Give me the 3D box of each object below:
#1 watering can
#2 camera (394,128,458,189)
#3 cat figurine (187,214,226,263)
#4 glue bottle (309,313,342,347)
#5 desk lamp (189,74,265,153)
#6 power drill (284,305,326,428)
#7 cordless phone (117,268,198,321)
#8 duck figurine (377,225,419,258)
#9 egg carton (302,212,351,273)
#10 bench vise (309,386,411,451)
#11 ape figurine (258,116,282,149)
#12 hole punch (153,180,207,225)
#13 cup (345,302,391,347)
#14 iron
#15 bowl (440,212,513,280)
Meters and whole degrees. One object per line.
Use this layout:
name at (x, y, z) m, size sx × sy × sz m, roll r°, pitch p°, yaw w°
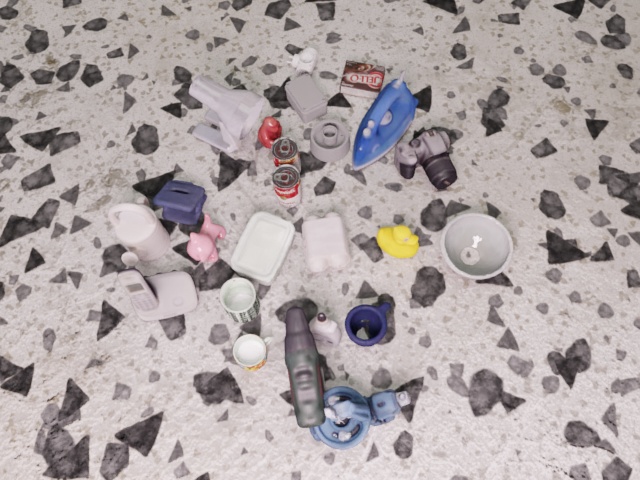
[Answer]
watering can at (-0.419, -0.025, 1.321) m, size 0.101 × 0.194 × 0.172 m, roll -21°, pitch 67°, yaw -7°
camera at (0.273, -0.196, 1.424) m, size 0.143 × 0.101 × 0.136 m, roll -20°, pitch 67°, yaw -7°
cat figurine at (-0.273, 0.000, 1.347) m, size 0.067 × 0.118 × 0.128 m, roll 8°, pitch 67°, yaw 6°
glue bottle at (0.008, 0.186, 1.224) m, size 0.078 × 0.173 × 0.037 m, roll 17°, pitch 68°, yaw 10°
desk lamp at (-0.236, -0.312, 1.431) m, size 0.203 × 0.213 × 0.118 m, roll 25°, pitch 69°, yaw 13°
power drill at (-0.032, 0.269, 1.169) m, size 0.075 × 0.208 × 0.229 m, roll -10°, pitch 66°, yaw -2°
cordless phone at (-0.358, 0.105, 1.266) m, size 0.147 × 0.185 × 0.094 m, roll -15°, pitch 66°, yaw -4°
duck figurine at (0.186, -0.007, 1.351) m, size 0.104 × 0.086 × 0.077 m, roll 23°, pitch 69°, yaw 12°
egg carton at (0.012, 0.005, 1.361) m, size 0.107 × 0.069 × 0.150 m, roll -9°, pitch 66°, yaw -2°
bench vise at (0.072, 0.328, 1.133) m, size 0.207 × 0.220 × 0.121 m, roll -33°, pitch 69°, yaw -12°
ape figurine at (-0.126, -0.283, 1.481) m, size 0.076 × 0.092 × 0.078 m, roll 25°, pitch 69°, yaw 12°
hole punch at (-0.344, -0.103, 1.409) m, size 0.108 × 0.091 × 0.101 m, roll 12°, pitch 67°, yaw 7°
cup at (0.109, 0.188, 1.262) m, size 0.118 × 0.095 × 0.091 m, roll -42°, pitch 71°, yaw -15°
iron at (0.155, -0.306, 1.455) m, size 0.118 × 0.141 × 0.258 m, roll 28°, pitch 70°, yaw 14°
bowl at (0.359, 0.024, 1.338) m, size 0.167 × 0.075 × 0.167 m, roll -1°, pitch 66°, yaw 2°
